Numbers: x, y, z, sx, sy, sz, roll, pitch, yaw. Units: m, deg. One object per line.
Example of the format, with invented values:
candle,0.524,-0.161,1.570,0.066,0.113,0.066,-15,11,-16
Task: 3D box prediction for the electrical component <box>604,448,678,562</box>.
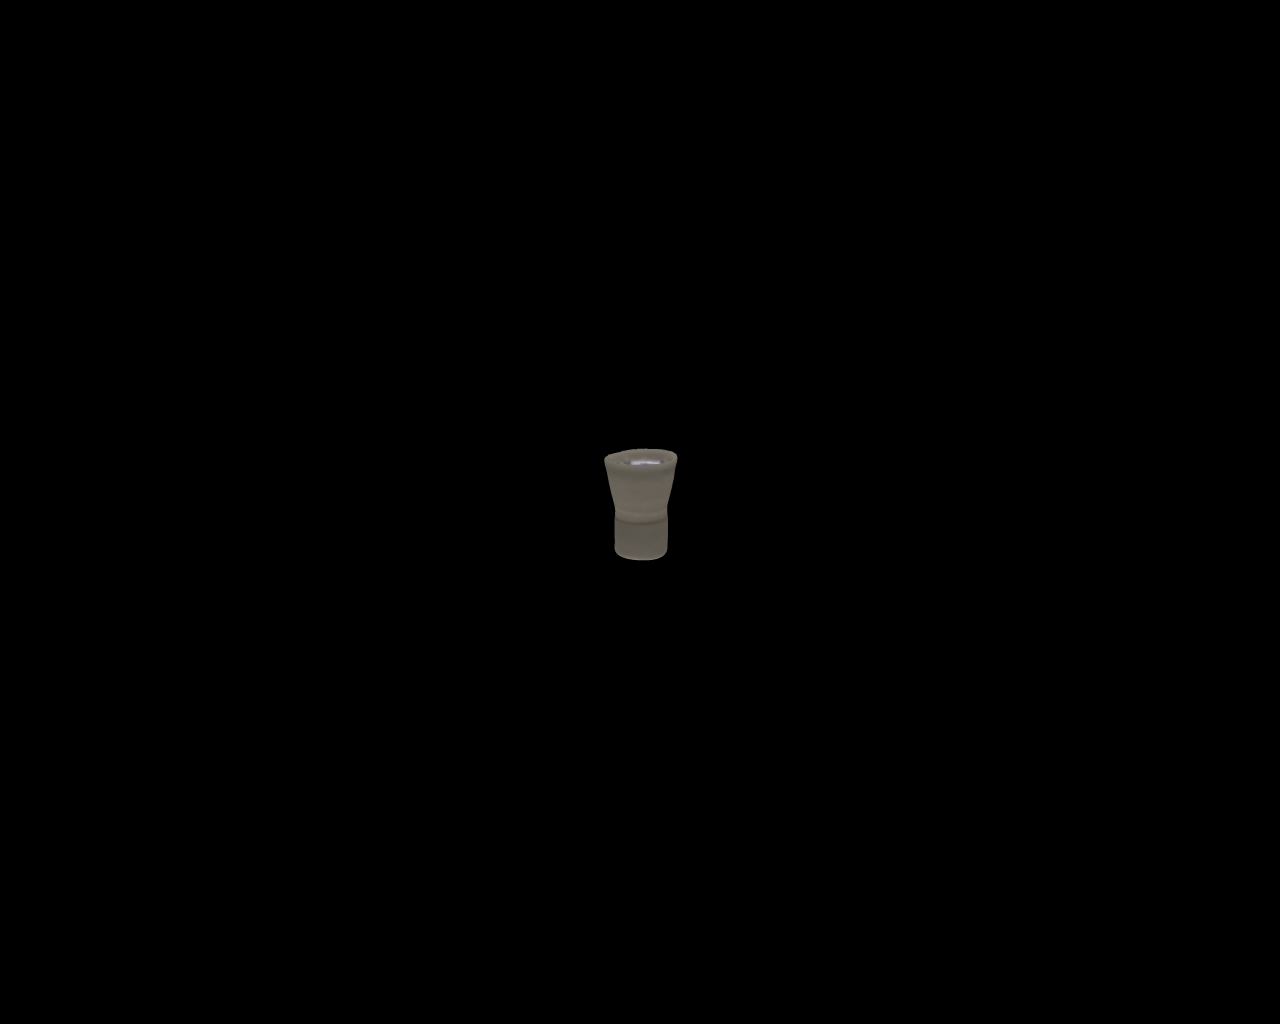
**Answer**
electrical component,0.001,-0.003,0.650,0.044,0.065,0.044,0,17,0
